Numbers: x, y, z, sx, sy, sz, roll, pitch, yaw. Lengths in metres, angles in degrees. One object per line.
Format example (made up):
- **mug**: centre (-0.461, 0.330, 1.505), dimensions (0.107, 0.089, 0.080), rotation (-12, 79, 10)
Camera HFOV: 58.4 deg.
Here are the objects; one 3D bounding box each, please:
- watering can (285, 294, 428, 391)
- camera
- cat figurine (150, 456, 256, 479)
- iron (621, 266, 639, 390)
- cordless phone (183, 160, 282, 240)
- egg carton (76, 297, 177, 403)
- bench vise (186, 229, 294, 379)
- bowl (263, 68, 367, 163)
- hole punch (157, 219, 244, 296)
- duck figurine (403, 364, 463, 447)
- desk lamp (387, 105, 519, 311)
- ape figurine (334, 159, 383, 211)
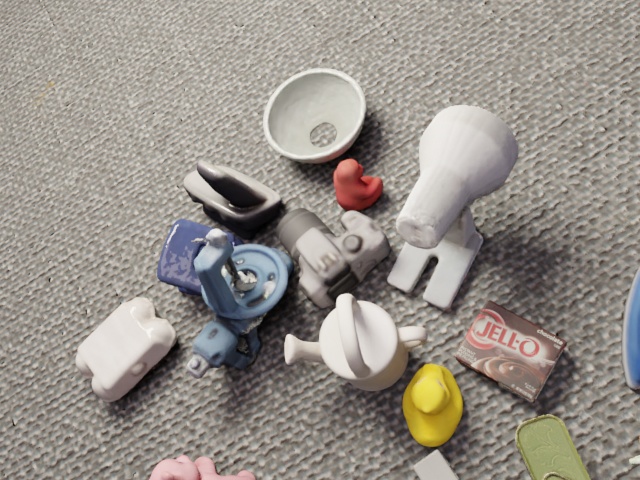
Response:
- **watering can**: centre (0.043, 0.131, 0.717), dimensions (0.173, 0.194, 0.100), rotation (-31, 64, 2)
- **camera**: centre (0.008, 0.003, 0.829), dimensions (0.143, 0.101, 0.136), rotation (-41, 64, -3)
- **cat figurine**: centre (-0.163, 0.321, 0.742), dimensions (0.127, 0.118, 0.067), rotation (8, 72, 18)
- **iron**: centre (0.438, 0.056, 0.668), dimensions (0.118, 0.142, 0.258), rotation (29, 79, 23)
- **cordless phone**: centre (-0.151, -0.088, 0.861), dimensions (0.147, 0.185, 0.094), rotation (26, 78, 23)
- **egg carton**: centre (-0.292, 0.165, 0.865), dimensions (0.150, 0.069, 0.107), rotation (-46, 65, -5)
- **bench vise**: centre (-0.115, 0.084, 0.765), dimensions (0.121, 0.220, 0.207), rotation (6, 71, 18)
- **bowl**: centre (-0.002, -0.187, 0.920), dimensions (0.167, 0.075, 0.167), rotation (-5, 68, 13)
- **hole punch**: centre (-0.180, 0.029, 0.876), dimensions (0.101, 0.091, 0.109), rotation (8, 72, 18)
- **duck figurine**: centre (0.139, 0.205, 0.722), dimensions (0.077, 0.086, 0.104), rotation (3, 70, 17)
- **desk lamp**: centre (0.163, -0.038, 0.739), dimensions (0.117, 0.214, 0.203), rotation (23, 77, 22)
- **ape figurine**: centre (0.050, -0.089, 0.858), dimensions (0.077, 0.092, 0.076), rotation (40, 84, 25)
